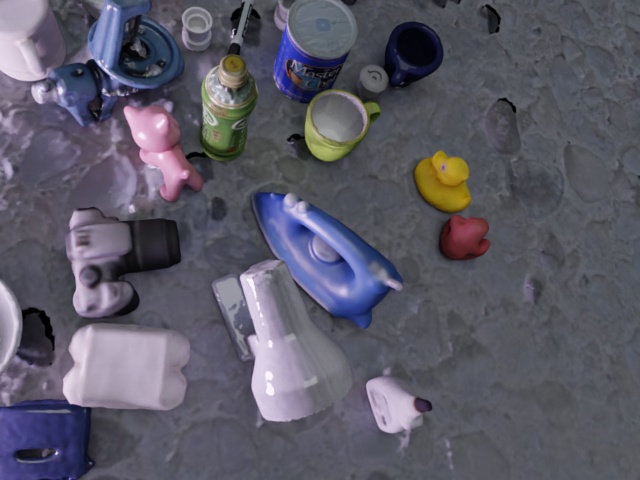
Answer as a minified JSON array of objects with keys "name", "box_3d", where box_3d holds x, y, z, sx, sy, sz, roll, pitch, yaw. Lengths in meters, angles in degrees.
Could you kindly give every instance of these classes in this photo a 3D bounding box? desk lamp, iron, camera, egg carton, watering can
[{"name":"desk lamp","box_3d":[-0.056,0.114,0.719,0.118,0.213,0.203,-22,82,-17]},{"name":"iron","box_3d":[0.007,0.003,0.801,0.258,0.141,0.119,41,71,-1]},{"name":"camera","box_3d":[-0.253,0.024,0.753,0.137,0.100,0.143,-7,78,-15]},{"name":"egg carton","box_3d":[-0.246,0.162,0.737,0.150,0.069,0.107,5,75,-12]},{"name":"watering can","box_3d":[-0.409,-0.305,0.747,0.173,0.194,0.101,42,71,-1]}]

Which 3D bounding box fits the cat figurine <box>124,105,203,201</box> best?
[{"name":"cat figurine","box_3d":[-0.214,-0.130,0.792,0.067,0.117,0.128,-32,85,-18]}]

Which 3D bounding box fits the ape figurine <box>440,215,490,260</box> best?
[{"name":"ape figurine","box_3d":[0.230,-0.008,0.884,0.076,0.092,0.078,-29,84,-18]}]

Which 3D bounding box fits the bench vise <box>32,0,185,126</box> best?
[{"name":"bench vise","box_3d":[-0.269,-0.237,0.751,0.121,0.219,0.208,40,71,-1]}]

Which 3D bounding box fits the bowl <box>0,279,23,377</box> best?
[{"name":"bowl","box_3d":[-0.445,0.114,0.698,0.168,0.074,0.167,3,76,-13]}]

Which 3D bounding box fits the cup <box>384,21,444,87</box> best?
[{"name":"cup","box_3d":[0.135,-0.279,0.926,0.092,0.095,0.118,31,71,-4]}]

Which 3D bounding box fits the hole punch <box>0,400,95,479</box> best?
[{"name":"hole punch","box_3d":[-0.330,0.244,0.685,0.109,0.091,0.101,1,76,-13]}]

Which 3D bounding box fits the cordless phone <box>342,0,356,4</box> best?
[{"name":"cordless phone","box_3d":[0.030,-0.470,0.900,0.148,0.185,0.094,-1,76,-14]}]

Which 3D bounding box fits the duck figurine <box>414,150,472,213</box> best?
[{"name":"duck figurine","box_3d":[0.206,-0.096,0.903,0.078,0.086,0.104,-40,88,-19]}]

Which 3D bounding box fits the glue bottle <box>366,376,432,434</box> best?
[{"name":"glue bottle","box_3d":[0.109,0.218,0.755,0.037,0.173,0.078,-14,80,-16]}]
